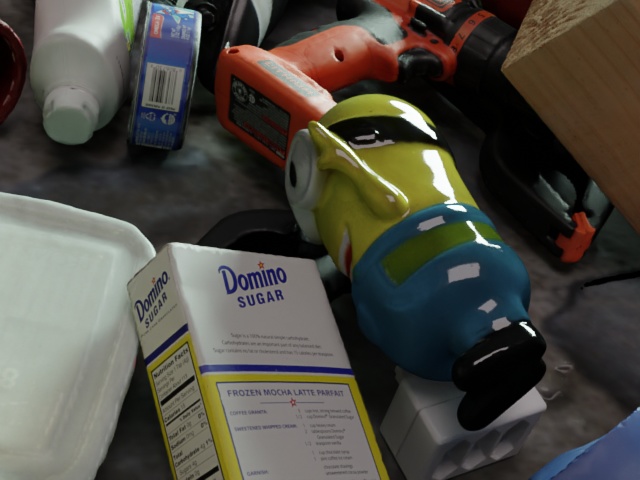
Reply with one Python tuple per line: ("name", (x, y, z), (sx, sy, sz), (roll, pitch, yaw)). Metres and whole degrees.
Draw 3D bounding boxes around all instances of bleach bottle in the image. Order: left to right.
("bleach bottle", (-0.145, -0.161, 0.670), (0.068, 0.102, 0.251), (-4, 48, 1))

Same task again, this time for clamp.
("clamp", (-0.004, 0.001, 0.606), (0.171, 0.039, 0.120), (-5, 36, -20))
("clamp", (0.156, -0.069, 0.713), (0.164, 0.036, 0.210), (0, 45, -15))

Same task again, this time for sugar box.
("sugar box", (-0.021, 0.089, 0.475), (0.093, 0.048, 0.176), (9, 50, -42))

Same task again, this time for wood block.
("wood block", (0.212, -0.067, 0.624), (0.206, 0.090, 0.090), (46, 44, -16))

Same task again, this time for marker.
("marker", (-0.092, -0.160, 0.707), (0.020, 0.020, 0.121), (-7, 26, -21))

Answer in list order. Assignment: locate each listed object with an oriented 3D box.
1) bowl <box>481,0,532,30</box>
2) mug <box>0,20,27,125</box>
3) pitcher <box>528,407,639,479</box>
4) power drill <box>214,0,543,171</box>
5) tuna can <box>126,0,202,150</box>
("bowl", (0.172, -0.153, 0.724), (0.162, 0.055, 0.162), (13, 19, -5))
("mug", (-0.238, -0.105, 0.602), (0.117, 0.093, 0.082), (-23, 53, -35))
("pitcher", (0.160, 0.187, 0.403), (0.149, 0.145, 0.243), (-29, 68, -27))
("power drill", (0.043, -0.099, 0.661), (0.185, 0.057, 0.187), (34, 48, 28))
("tuna can", (-0.093, -0.097, 0.637), (0.033, 0.086, 0.086), (8, 47, -10))
